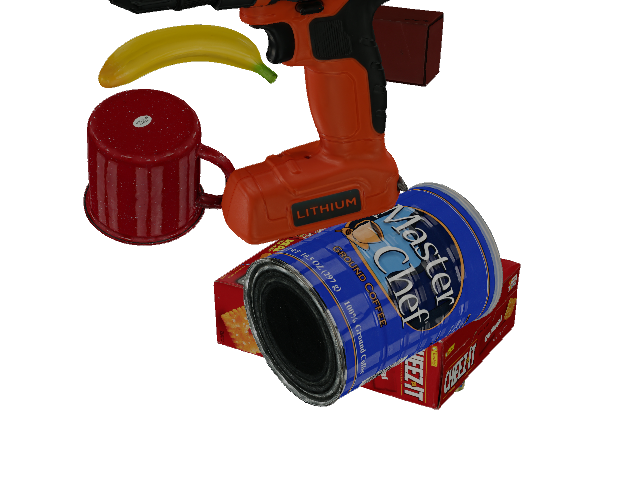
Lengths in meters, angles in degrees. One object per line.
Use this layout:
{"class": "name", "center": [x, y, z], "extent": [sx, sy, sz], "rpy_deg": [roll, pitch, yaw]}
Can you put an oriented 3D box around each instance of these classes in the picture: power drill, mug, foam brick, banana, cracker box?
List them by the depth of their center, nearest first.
{"class": "power drill", "center": [-0.021, -0.091, 0.577], "extent": [0.184, 0.188, 0.057], "rpy_deg": [-13, 38, -17]}
{"class": "mug", "center": [-0.118, -0.054, 0.787], "extent": [0.117, 0.093, 0.081], "rpy_deg": [15, -43, 5]}
{"class": "foam brick", "center": [0.056, -0.161, 0.876], "extent": [0.078, 0.051, 0.053], "rpy_deg": [11, 26, 17]}
{"class": "cracker box", "center": [0.041, 0.056, 0.919], "extent": [0.214, 0.072, 0.163], "rpy_deg": [14, 28, 28]}
{"class": "banana", "center": [-0.138, -0.188, 1.080], "extent": [0.197, 0.070, 0.037], "rpy_deg": [-9, -39, -31]}

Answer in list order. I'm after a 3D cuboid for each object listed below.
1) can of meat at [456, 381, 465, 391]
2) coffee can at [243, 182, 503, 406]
{"class": "can of meat", "center": [0.148, 0.120, 1.262], "extent": [0.057, 0.084, 0.102], "rpy_deg": [7, 19, 2]}
{"class": "coffee can", "center": [0.035, 0.033, 0.704], "extent": [0.140, 0.103, 0.103], "rpy_deg": [-25, 14, -31]}
